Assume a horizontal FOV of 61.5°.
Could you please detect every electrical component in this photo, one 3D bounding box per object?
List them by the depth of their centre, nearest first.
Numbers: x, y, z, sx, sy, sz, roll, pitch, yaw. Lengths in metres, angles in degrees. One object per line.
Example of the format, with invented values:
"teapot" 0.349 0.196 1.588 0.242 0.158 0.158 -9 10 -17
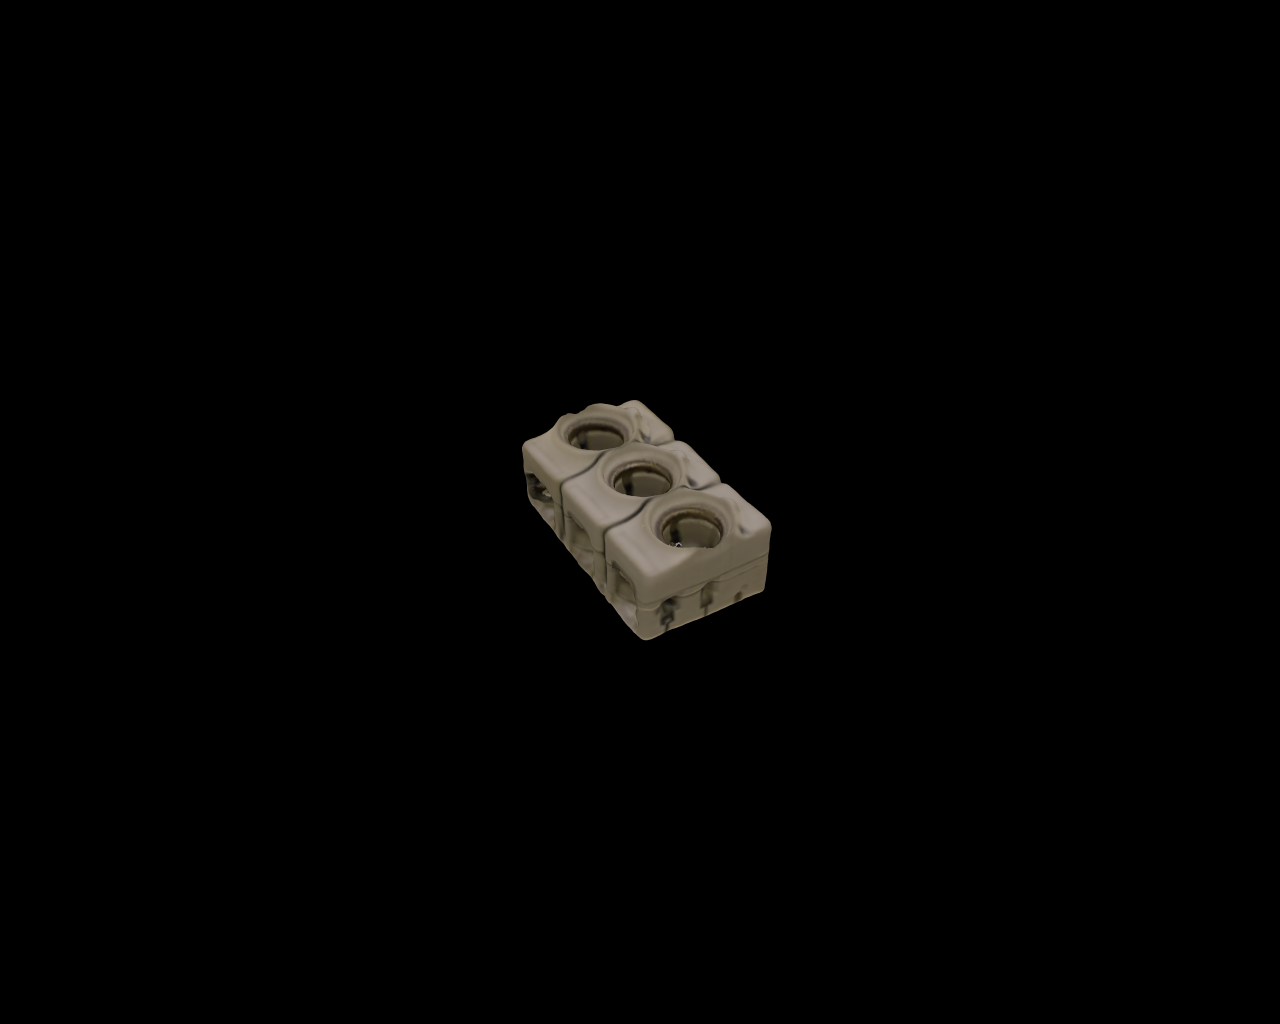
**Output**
"electrical component" 0.001 -0.003 0.650 0.090 0.061 0.150 -22 45 -23
